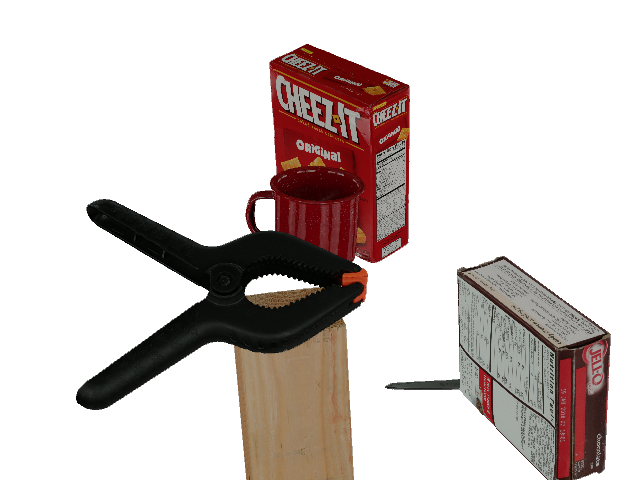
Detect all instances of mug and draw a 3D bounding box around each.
[{"bbox_3d":[-0.016,-0.020,1.053,0.117,0.081,0.093,3,26,2],"label":"mug"}]

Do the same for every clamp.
[{"bbox_3d":[-0.074,0.029,0.760,0.210,0.164,0.036,-9,-31,-6],"label":"clamp"}]

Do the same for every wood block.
[{"bbox_3d":[-0.024,0.155,0.934,0.090,0.206,0.091,-6,21,-8],"label":"wood block"}]

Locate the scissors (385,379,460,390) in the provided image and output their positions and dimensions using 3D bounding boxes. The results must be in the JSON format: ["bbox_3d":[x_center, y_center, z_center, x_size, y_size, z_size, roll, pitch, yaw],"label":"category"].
[{"bbox_3d":[0.154,0.117,0.951,0.201,0.016,0.096,8,27,-4],"label":"scissors"}]

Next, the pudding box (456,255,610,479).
[{"bbox_3d":[0.121,0.072,0.618,0.039,0.090,0.114,-13,26,-20],"label":"pudding box"}]

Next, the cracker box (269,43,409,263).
[{"bbox_3d":[0.021,-0.099,1.239,0.072,0.214,0.164,-32,45,-34],"label":"cracker box"}]
